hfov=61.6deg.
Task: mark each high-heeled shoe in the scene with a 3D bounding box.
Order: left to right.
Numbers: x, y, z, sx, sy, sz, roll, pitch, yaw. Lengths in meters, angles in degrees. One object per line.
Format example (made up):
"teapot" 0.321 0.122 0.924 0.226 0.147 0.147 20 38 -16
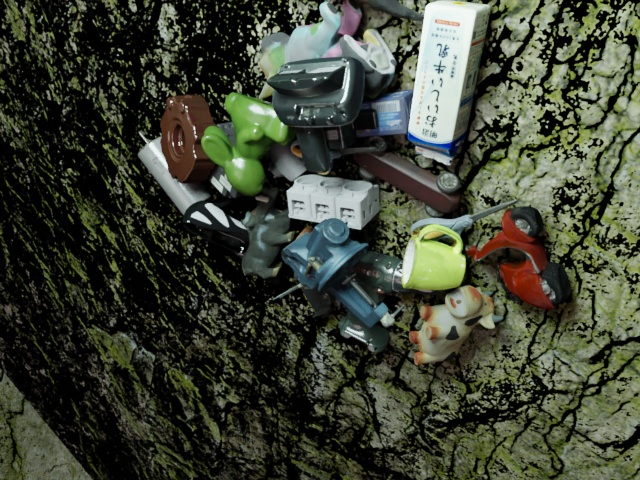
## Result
"high-heeled shoe" -0.183 0.017 1.146 0.086 0.145 0.248 -30 96 41

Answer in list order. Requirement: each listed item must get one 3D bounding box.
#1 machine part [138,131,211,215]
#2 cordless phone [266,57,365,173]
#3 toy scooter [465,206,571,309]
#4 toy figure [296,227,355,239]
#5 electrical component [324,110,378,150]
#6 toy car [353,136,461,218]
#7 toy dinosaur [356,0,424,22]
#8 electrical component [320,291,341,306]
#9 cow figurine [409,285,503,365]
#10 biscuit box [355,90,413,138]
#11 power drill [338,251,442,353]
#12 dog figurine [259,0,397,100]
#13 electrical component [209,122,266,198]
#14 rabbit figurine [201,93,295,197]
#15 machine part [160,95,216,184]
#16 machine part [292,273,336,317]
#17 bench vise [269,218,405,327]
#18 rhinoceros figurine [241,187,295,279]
"machine part" -0.320 -0.140 1.185 0.079 0.079 0.243 -31 98 40
"cordless phone" 0.006 -0.180 0.824 0.147 0.089 0.184 7 129 31
"toy scooter" 0.320 0.038 0.889 0.135 0.075 0.183 -19 102 38
"toy figure" -0.002 -0.005 1.079 0.154 0.064 0.057 -22 141 37
"electrical component" 0.032 -0.186 0.875 0.119 0.048 0.074 7 119 31
"toy car" 0.149 -0.112 0.919 0.202 0.053 0.089 32 155 15
"toy dinosaur" -0.024 -0.423 0.760 0.405 0.192 0.131 36 132 11
"electrical component" 0.022 0.105 1.122 0.021 0.063 0.093 3 118 31
"cow figurine" 0.247 0.154 0.985 0.127 0.085 0.194 -2 139 -12
"biscuit box" 0.064 -0.210 0.913 0.203 0.063 0.059 2 117 31
"power drill" 0.117 0.121 1.062 0.232 0.086 0.207 22 130 22
"dog figurine" -0.006 -0.283 0.890 0.219 0.108 0.191 -29 102 44
"electrical component" -0.175 -0.152 1.084 0.115 0.058 0.134 48 133 23
"rabbit figurine" -0.129 -0.162 0.951 0.159 0.121 0.170 14 106 -12
"machine part" -0.269 -0.202 1.088 0.180 0.056 0.179 16 111 49
"machine part" -0.012 0.101 1.159 0.084 0.039 0.138 -13 107 32
"bench vise" 0.035 0.075 0.978 0.241 0.129 0.223 45 136 12
"rhinoceros figurine" -0.110 -0.014 1.111 0.112 0.073 0.190 15 102 3
